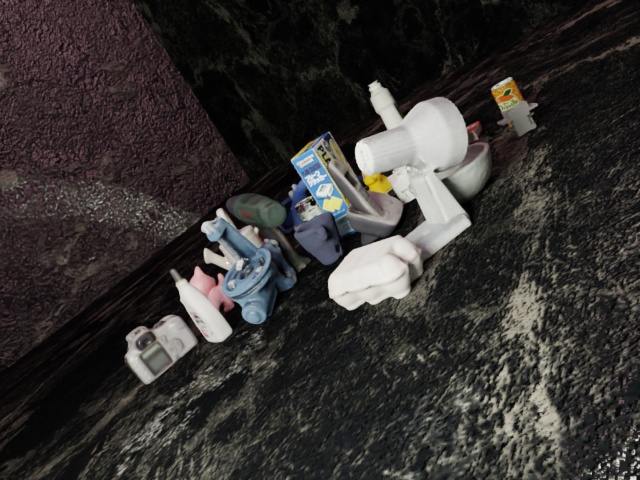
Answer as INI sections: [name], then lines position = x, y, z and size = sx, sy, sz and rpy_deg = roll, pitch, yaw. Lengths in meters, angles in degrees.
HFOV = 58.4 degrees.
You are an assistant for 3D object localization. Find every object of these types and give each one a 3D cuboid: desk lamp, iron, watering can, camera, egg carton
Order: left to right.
[camera]
position = -0.358, 0.222, 1.224
size = 0.143, 0.101, 0.136
rpy_deg = -40, 15, -29
[watering can]
position = -0.209, 0.010, 1.438
size = 0.173, 0.194, 0.100
rpy_deg = -38, 14, -20
[iron]
position = -0.003, -0.127, 1.571
size = 0.257, 0.141, 0.119
rpy_deg = -25, 15, 28
[egg carton]
position = 0.086, 0.051, 0.887
size = 0.150, 0.069, 0.107
rpy_deg = -21, 18, 41
[desk lamp]
position = 0.164, -0.103, 0.944
size = 0.203, 0.214, 0.117
rpy_deg = -37, 14, -18

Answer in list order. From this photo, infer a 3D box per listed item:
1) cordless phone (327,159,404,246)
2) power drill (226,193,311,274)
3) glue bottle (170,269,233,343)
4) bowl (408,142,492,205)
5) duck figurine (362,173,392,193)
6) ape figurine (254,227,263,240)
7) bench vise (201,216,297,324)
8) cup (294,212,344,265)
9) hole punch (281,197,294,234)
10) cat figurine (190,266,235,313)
[cordless phone]
position = 0.087, -0.097, 1.163
size = 0.094, 0.185, 0.148
rpy_deg = -27, 15, 23
[power drill]
position = -0.118, -0.016, 1.289
size = 0.076, 0.208, 0.229
rpy_deg = -39, 15, -23
[glue bottle]
position = -0.247, 0.128, 1.145
size = 0.078, 0.173, 0.037
rpy_deg = -15, 22, 51
[bowl]
position = 0.252, -0.109, 1.066
size = 0.167, 0.075, 0.167
rpy_deg = -31, 13, 9
[duck figurine]
position = 0.140, -0.149, 1.444
size = 0.077, 0.086, 0.105
rpy_deg = -25, 15, 28
[ape figurine]
position = -0.149, -0.006, 1.582
size = 0.076, 0.092, 0.078
rpy_deg = -18, 20, 46
[bench vise]
position = -0.152, 0.038, 1.148
size = 0.121, 0.220, 0.207
rpy_deg = -30, 14, 9
[cup]
position = 0.011, 0.004, 1.172
size = 0.092, 0.095, 0.117
rpy_deg = -34, 14, -7
[hole punch]
position = -0.104, -0.072, 1.715
size = 0.109, 0.091, 0.100
rpy_deg = -41, 16, -32
[cat figurine]
position = -0.256, 0.113, 1.340
size = 0.127, 0.118, 0.067
rpy_deg = -21, 18, 40
